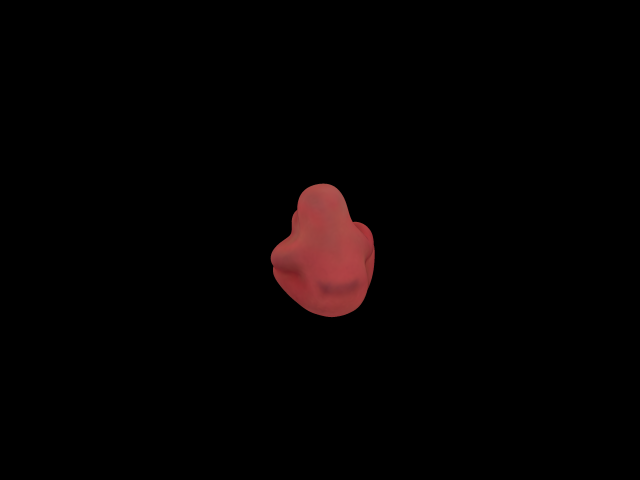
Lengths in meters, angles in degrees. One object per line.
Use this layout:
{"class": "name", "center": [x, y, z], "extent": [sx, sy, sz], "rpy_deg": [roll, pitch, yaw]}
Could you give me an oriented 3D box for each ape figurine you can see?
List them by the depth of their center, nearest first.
{"class": "ape figurine", "center": [0.004, 0.001, 0.400], "extent": [0.078, 0.092, 0.076], "rpy_deg": [-6, 36, -7]}
